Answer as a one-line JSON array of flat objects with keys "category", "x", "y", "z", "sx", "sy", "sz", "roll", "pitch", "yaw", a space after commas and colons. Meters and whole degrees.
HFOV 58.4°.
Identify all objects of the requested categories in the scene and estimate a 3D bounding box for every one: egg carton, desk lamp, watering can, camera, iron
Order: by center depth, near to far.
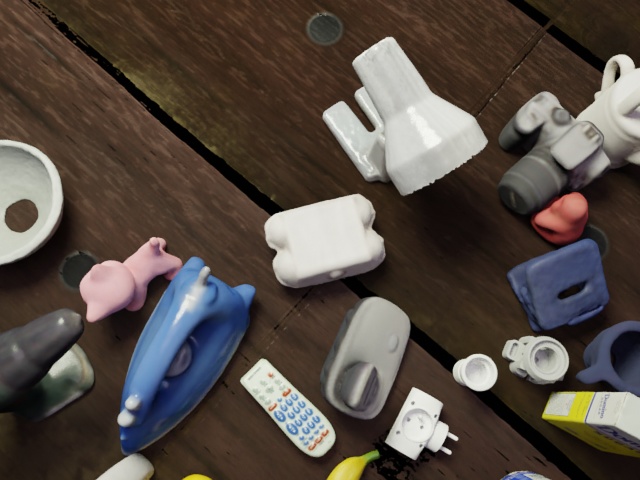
[{"category": "iron", "x": -0.181, "y": 0.144, "z": 0.682, "sx": 0.118, "sy": 0.141, "sz": 0.258, "roll": 27, "pitch": 77, "yaw": 4}, {"category": "desk lamp", "x": 0.096, "y": -0.143, "z": 0.722, "sx": 0.118, "sy": 0.213, "sz": 0.203, "roll": -34, "pitch": 80, "yaw": -9}, {"category": "watering can", "x": 0.427, "y": -0.166, "z": 0.751, "sx": 0.101, "sy": 0.194, "sz": 0.173, "roll": -37, "pitch": 81, "yaw": -9}, {"category": "egg carton", "x": 0.007, "y": 0.003, "z": 0.759, "sx": 0.150, "sy": 0.069, "sz": 0.107, "roll": -15, "pitch": 78, "yaw": -6}, {"category": "camera", "x": 0.302, "y": -0.111, "z": 0.781, "sx": 0.137, "sy": 0.101, "sz": 0.143, "roll": -40, "pitch": 81, "yaw": -10}]

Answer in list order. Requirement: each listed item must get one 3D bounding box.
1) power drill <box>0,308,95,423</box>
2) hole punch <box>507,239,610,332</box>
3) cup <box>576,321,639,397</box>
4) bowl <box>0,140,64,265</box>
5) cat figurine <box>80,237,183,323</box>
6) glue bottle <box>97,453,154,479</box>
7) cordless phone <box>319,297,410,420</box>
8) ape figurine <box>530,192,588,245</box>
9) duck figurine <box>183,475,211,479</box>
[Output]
[{"category": "power drill", "x": -0.337, "y": 0.156, "z": 0.639, "sx": 0.230, "sy": 0.208, "sz": 0.075, "roll": -34, "pitch": 80, "yaw": -9}, {"category": "hole punch", "x": 0.319, "y": 0.061, "z": 0.747, "sx": 0.109, "sy": 0.091, "sz": 0.101, "roll": -22, "pitch": 79, "yaw": -7}, {"category": "cup", "x": 0.366, "y": 0.157, "z": 0.725, "sx": 0.118, "sy": 0.095, "sz": 0.091, "roll": -20, "pitch": 78, "yaw": -6}, {"category": "bowl", "x": -0.409, "y": -0.041, "z": 0.750, "sx": 0.167, "sy": 0.075, "sz": 0.167, "roll": 1, "pitch": 77, "yaw": -2}, {"category": "cat figurine", "x": -0.243, "y": 0.045, "z": 0.715, "sx": 0.067, "sy": 0.118, "sz": 0.128, "roll": 44, "pitch": 79, "yaw": 8}, {"category": "glue bottle", "x": -0.237, "y": 0.284, "z": 0.632, "sx": 0.037, "sy": 0.173, "sz": 0.078, "roll": 39, "pitch": 79, "yaw": 7}, {"category": "cordless phone", "x": 0.060, "y": 0.137, "z": 0.671, "sx": 0.094, "sy": 0.185, "sz": 0.148, "roll": 20, "pitch": 77, "yaw": 3}, {"category": "ape figurine", "x": 0.329, "y": -0.035, "z": 0.769, "sx": 0.078, "sy": 0.092, "sz": 0.076, "roll": -8, "pitch": 77, "yaw": -4}, {"category": "duck figurine", "x": -0.157, "y": 0.333, "z": 0.669, "sx": 0.077, "sy": 0.086, "sz": 0.104, "roll": 19, "pitch": 77, "yaw": 2}]
